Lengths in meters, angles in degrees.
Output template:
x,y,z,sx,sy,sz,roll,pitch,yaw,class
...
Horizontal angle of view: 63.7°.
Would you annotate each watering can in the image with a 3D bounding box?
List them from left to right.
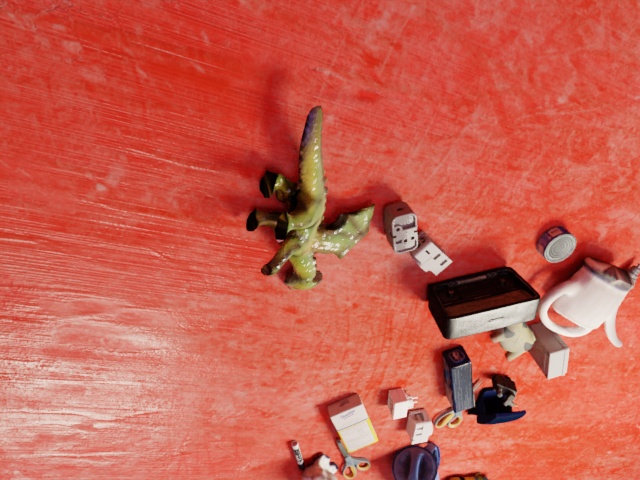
x,y,z,sx,sy,sz,roll,pitch,yaw,class
0.714,0.165,1.322,0.346,0.106,0.221,19,114,-24,watering can

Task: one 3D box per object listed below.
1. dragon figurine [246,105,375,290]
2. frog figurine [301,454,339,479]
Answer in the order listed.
x,y,z,sx,sy,sz,roll,pitch,yaw,class
0.003,-0.050,0.999,0.243,0.124,0.403,4,124,-39,dragon figurine
0.016,0.696,1.426,0.123,0.163,0.134,-12,125,-7,frog figurine
